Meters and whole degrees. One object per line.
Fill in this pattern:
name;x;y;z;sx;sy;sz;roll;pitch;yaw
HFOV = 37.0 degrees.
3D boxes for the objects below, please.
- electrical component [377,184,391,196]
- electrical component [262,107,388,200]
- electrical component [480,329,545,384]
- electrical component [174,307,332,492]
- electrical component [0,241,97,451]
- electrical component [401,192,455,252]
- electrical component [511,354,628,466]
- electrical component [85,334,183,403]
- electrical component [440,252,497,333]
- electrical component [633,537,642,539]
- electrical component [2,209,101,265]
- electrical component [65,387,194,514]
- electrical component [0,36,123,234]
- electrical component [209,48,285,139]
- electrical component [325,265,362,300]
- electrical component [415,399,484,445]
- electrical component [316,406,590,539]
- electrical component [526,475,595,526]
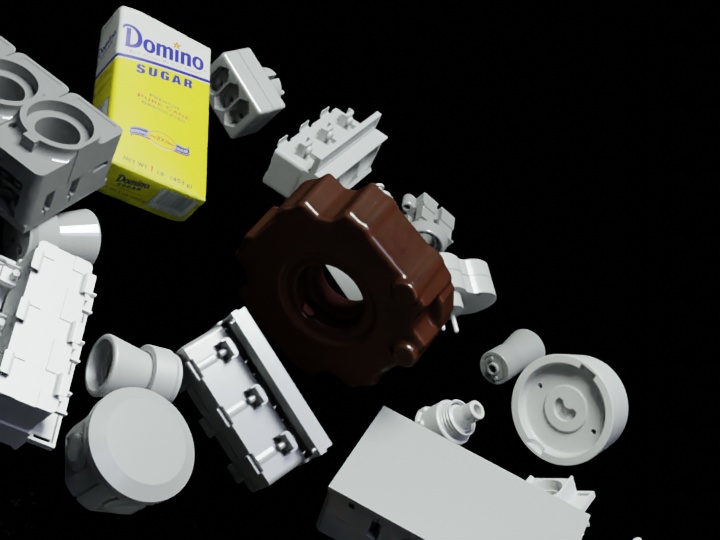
electrical component;0.022;-0.049;1.046;0.040;0.040;0.078;19;51;-37
electrical component;-0.034;-0.103;1.007;0.063;0.078;0.121;34;38;9
electrical component;0.151;0.089;1.082;0.065;0.044;0.044;-21;80;-46
electrical component;-0.085;0.099;0.804;0.063;0.079;0.121;-31;88;-32
electrical component;-0.218;0.046;0.709;0.079;0.063;0.121;29;45;-29
electrical component;0.066;-0.039;1.081;0.066;0.048;0.055;39;34;-20
electrical component;0.212;0.134;1.062;0.060;0.108;0.108;-2;65;-53
electrical component;-0.161;0.073;0.765;0.055;0.045;0.045;19;51;-37
electrical component;0.079;0.026;1.041;0.138;0.052;0.073;11;56;-41
electrical component;0.257;0.318;1.020;0.099;0.048;0.100;56;38;0
electrical component;-0.221;-0.023;0.771;0.055;0.045;0.045;3;62;-45
electrical component;-0.157;0.124;0.727;0.080;0.051;0.080;26;47;-32
electrical component;-0.254;-0.108;0.748;0.150;0.061;0.089;37;38;7
electrical component;-0.099;-0.167;0.999;0.077;0.047;0.065;-27;84;-52
electrical component;0.000;0.000;0.951;0.099;0.064;0.099;-20;90;-88
electrical component;0.083;0.136;0.959;0.048;0.062;0.048;26;47;-32
electrical component;0.072;0.200;0.846;0.186;0.060;0.105;27;38;11
electrical component;0.154;0.240;0.955;0.121;0.079;0.063;-32;110;-52
